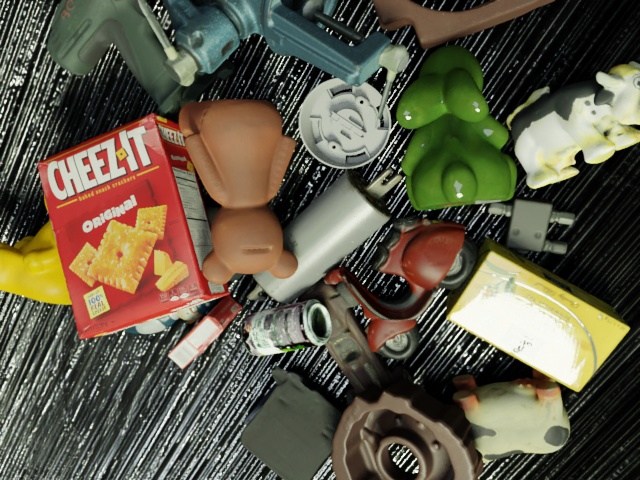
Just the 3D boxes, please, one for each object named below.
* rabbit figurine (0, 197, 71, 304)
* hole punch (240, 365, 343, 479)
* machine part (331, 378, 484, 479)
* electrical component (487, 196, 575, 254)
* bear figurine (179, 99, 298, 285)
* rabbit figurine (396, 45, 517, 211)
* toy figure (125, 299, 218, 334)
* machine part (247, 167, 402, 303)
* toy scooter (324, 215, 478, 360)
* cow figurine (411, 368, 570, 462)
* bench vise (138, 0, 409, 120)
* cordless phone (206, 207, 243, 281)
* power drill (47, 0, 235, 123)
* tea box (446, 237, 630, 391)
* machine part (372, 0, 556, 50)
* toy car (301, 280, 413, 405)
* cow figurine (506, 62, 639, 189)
[{"bbox_3d":[-0.334,-0.006,0.705,0.162,0.122,0.173,15,89,6],"label":"rabbit figurine"},{"bbox_3d":[-0.035,0.247,0.725,0.142,0.092,0.116,40,80,3],"label":"hole punch"},{"bbox_3d":[0.099,0.253,0.631,0.180,0.056,0.179,5,100,30],"label":"machine part"},{"bbox_3d":[0.237,-0.016,0.613,0.094,0.021,0.063,10,107,10],"label":"electrical component"},{"bbox_3d":[-0.087,-0.056,0.601,0.120,0.132,0.195,-7,104,-19],"label":"bear figurine"},{"bbox_3d":[0.129,-0.120,0.557,0.121,0.159,0.170,-6,88,25],"label":"rabbit figurine"},{"bbox_3d":[-0.200,0.090,0.726,0.155,0.064,0.058,-16,77,20],"label":"toy figure"},{"bbox_3d":[-0.001,-0.002,0.643,0.243,0.079,0.079,-41,93,20],"label":"machine part"},{"bbox_3d":[0.086,0.041,0.625,0.135,0.075,0.183,31,100,-3],"label":"toy scooter"},{"bbox_3d":[0.203,0.234,0.660,0.195,0.085,0.127,-15,95,15],"label":"cow figurine"},{"bbox_3d":[-0.032,-0.210,0.518,0.241,0.223,0.128,35,154,17],"label":"bench vise"},{"bbox_3d":[-0.157,-0.044,0.669,0.147,0.089,0.184,1,100,13],"label":"cordless phone"},{"bbox_3d":[-0.197,-0.253,0.621,0.232,0.086,0.207,-43,97,16],"label":"power drill"},{"bbox_3d":[0.242,0.082,0.615,0.170,0.068,0.098,28,109,4],"label":"tea box"},{"bbox_3d":[0.136,-0.307,0.525,0.202,0.087,0.200,-16,100,18],"label":"machine part"},{"bbox_3d":[0.042,0.143,0.687,0.089,0.053,0.202,-29,95,16],"label":"toy car"},{"bbox_3d":[0.261,-0.123,0.520,0.167,0.068,0.098,-38,72,57],"label":"cow figurine"}]
